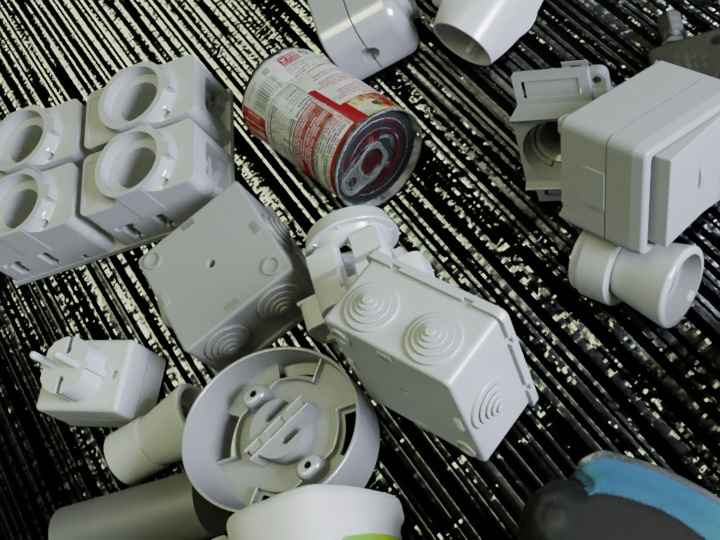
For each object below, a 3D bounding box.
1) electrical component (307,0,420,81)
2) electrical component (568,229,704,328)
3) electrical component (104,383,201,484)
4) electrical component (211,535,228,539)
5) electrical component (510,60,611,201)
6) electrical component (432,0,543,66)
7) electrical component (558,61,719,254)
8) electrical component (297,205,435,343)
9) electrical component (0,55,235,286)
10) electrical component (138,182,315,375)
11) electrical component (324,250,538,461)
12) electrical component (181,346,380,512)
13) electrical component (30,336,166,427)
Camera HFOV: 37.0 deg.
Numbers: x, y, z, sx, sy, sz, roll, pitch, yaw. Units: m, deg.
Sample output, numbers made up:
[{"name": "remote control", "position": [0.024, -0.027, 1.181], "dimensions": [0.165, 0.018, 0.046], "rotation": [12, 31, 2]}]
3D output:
[{"name": "electrical component", "position": [0.001, -0.180, 0.718], "dimensions": [0.059, 0.054, 0.095], "rotation": [-26, 57, 15]}, {"name": "electrical component", "position": [0.143, 0.000, 0.558], "dimensions": [0.055, 0.045, 0.045], "rotation": [24, 79, 35]}, {"name": "electrical component", "position": [-0.122, 0.102, 0.651], "dimensions": [0.065, 0.044, 0.044], "rotation": [-30, 56, 18]}, {"name": "electrical component", "position": [-0.074, 0.181, 0.584], "dimensions": [0.043, 0.043, 0.081], "rotation": [-44, 54, 2]}, {"name": "electrical component", "position": [0.115, -0.080, 0.597], "dimensions": [0.042, 0.081, 0.063], "rotation": [0, 38, 27]}, {"name": "electrical component", "position": [0.072, -0.179, 0.686], "dimensions": [0.079, 0.044, 0.077], "rotation": [29, 82, 35]}, {"name": "electrical component", "position": [0.154, -0.060, 0.544], "dimensions": [0.096, 0.061, 0.061], "rotation": [-31, 42, -27]}, {"name": "electrical component", "position": [0.000, 0.000, 0.627], "dimensions": [0.078, 0.058, 0.057], "rotation": [-26, 59, 14]}, {"name": "electrical component", "position": [-0.184, -0.070, 0.758], "dimensions": [0.186, 0.060, 0.105], "rotation": [-16, 59, 20]}, {"name": "electrical component", "position": [-0.082, 0.005, 0.675], "dimensions": [0.100, 0.048, 0.099], "rotation": [-38, 55, 5]}, {"name": "electrical component", "position": [0.037, 0.046, 0.560], "dimensions": [0.100, 0.099, 0.048], "rotation": [26, 67, 35]}, {"name": "electrical component", "position": [-0.041, 0.092, 0.598], "dimensions": [0.099, 0.064, 0.099], "rotation": [-12, 61, 22]}, {"name": "electrical component", "position": [-0.173, 0.065, 0.674], "dimensions": [0.066, 0.077, 0.047], "rotation": [-3, 65, 27]}]
